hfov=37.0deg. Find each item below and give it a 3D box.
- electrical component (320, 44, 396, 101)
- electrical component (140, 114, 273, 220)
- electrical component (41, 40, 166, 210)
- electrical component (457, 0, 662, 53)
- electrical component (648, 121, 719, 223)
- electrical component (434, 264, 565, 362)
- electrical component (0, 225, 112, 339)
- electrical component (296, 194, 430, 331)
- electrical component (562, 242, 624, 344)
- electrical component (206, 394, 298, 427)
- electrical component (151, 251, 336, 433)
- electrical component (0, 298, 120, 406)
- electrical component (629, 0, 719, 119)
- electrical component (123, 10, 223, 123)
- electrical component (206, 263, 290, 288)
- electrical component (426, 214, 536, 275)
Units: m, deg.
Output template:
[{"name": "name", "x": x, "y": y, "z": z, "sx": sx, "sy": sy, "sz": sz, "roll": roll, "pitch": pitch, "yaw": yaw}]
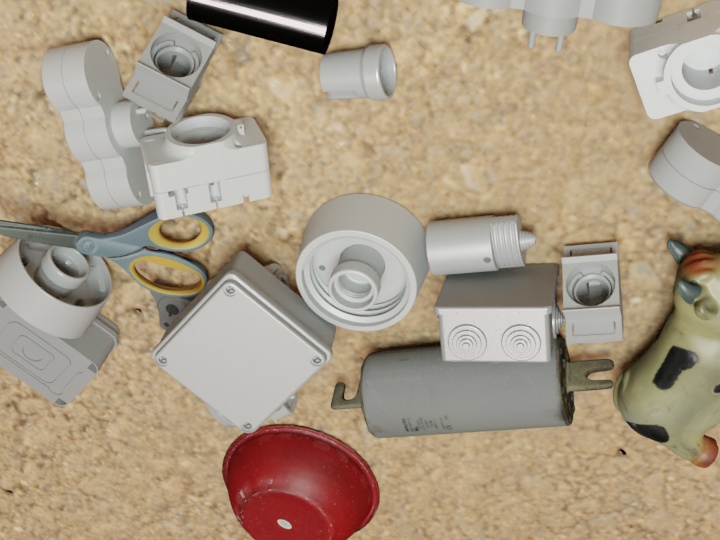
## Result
[{"name": "electrical component", "x": -0.001, "y": -0.142, "z": 0.779, "sx": 0.046, "sy": 0.040, "sz": 0.040, "roll": -1, "pitch": 125, "yaw": 21}, {"name": "electrical component", "x": -0.118, "y": -0.082, "z": 0.822, "sx": 0.089, "sy": 0.050, "sz": 0.055, "roll": -13, "pitch": 126, "yaw": -14}, {"name": "electrical component", "x": -0.186, "y": -0.112, "z": 0.837, "sx": 0.074, "sy": 0.052, "sz": 0.138, "roll": -5, "pitch": 123, "yaw": 18}, {"name": "electrical component", "x": 0.128, "y": -0.178, "z": 0.711, "sx": 0.138, "sy": 0.052, "sz": 0.073, "roll": 10, "pitch": 128, "yaw": 8}, {"name": "electrical component", "x": 0.281, "y": -0.066, "z": 0.752, "sx": 0.138, "sy": 0.052, "sz": 0.073, "roll": 27, "pitch": 126, "yaw": -6}, {"name": "electrical component", "x": 0.109, "y": 0.034, "z": 0.840, "sx": 0.100, "sy": 0.099, "sz": 0.048, "roll": -1, "pitch": 112, "yaw": 15}, {"name": "electrical component", "x": -0.264, "y": 0.012, "z": 0.921, "sx": 0.099, "sy": 0.099, "sz": 0.064, "roll": 39, "pitch": 118, "yaw": -14}, {"name": "electrical component", "x": 0.000, "y": 0.000, "z": 0.866, "sx": 0.108, "sy": 0.060, "sz": 0.108, "roll": 7, "pitch": 126, "yaw": 9}, {"name": "electrical component", "x": 0.181, "y": 0.023, "z": 0.829, "sx": 0.042, "sy": 0.081, "sz": 0.063, "roll": -5, "pitch": 152, "yaw": 18}, {"name": "electrical component", "x": -0.103, "y": 0.108, "z": 0.971, "sx": 0.057, "sy": 0.058, "sz": 0.078, "roll": -29, "pitch": 114, "yaw": 26}, {"name": "electrical component", "x": -0.094, "y": 0.060, "z": 0.881, "sx": 0.109, "sy": 0.056, "sz": 0.109, "roll": 40, "pitch": 113, "yaw": -13}, {"name": "electrical component", "x": -0.287, "y": 0.059, "z": 0.982, "sx": 0.113, "sy": 0.057, "sz": 0.078, "roll": 39, "pitch": 125, "yaw": -14}, {"name": "electrical component", "x": 0.228, "y": -0.141, "z": 0.710, "sx": 0.089, "sy": 0.055, "sz": 0.050, "roll": -16, "pitch": 120, "yaw": 24}, {"name": "electrical component", "x": -0.138, "y": -0.144, "z": 0.790, "sx": 0.042, "sy": 0.081, "sz": 0.063, "roll": 27, "pitch": 155, "yaw": -5}, {"name": "electrical component", "x": -0.093, "y": 0.019, "z": 0.916, "sx": 0.065, "sy": 0.044, "sz": 0.044, "roll": -19, "pitch": 119, "yaw": 20}, {"name": "electrical component", "x": 0.096, "y": -0.020, "z": 0.838, "sx": 0.081, "sy": 0.043, "sz": 0.043, "roll": -5, "pitch": 123, "yaw": 17}]
